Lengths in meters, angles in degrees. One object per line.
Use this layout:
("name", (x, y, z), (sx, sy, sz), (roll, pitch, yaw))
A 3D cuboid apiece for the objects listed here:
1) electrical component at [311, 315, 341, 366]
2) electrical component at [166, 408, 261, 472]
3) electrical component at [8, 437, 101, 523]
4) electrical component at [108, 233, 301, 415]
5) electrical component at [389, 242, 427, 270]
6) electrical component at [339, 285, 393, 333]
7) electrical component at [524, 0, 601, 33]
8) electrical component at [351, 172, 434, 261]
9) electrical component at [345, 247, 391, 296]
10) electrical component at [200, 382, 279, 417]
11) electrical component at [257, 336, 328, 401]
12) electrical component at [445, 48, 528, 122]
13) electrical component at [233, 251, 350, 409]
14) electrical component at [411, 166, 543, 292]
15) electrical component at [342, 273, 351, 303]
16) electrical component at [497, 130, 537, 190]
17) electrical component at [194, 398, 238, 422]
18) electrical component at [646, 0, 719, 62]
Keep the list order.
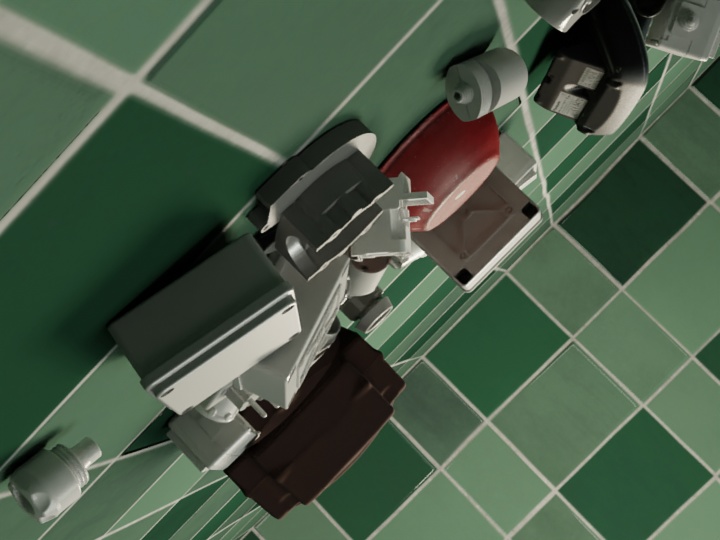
("electrical component", (-0.049, 0.068, 1.117), (0.077, 0.043, 0.079), (-51, 169, 33))
("electrical component", (-0.143, 0.157, 1.047), (0.061, 0.062, 0.096), (-44, 171, -6))
("electrical component", (-0.209, 0.142, 0.749), (0.062, 0.043, 0.043), (-40, 170, -35))
("electrical component", (-0.097, 0.038, 0.704), (0.109, 0.056, 0.108), (-35, 169, -9))
("electrical component", (0.051, -0.026, 1.162), (0.046, 0.040, 0.040), (-32, 166, -28))
("electrical component", (0.001, 0.034, 1.152), (0.066, 0.055, 0.048), (-47, 171, 13))
("electrical component", (0.152, -0.212, 0.765), (0.077, 0.044, 0.079), (-49, 170, 25))
("electrical component", (0.015, -0.040, 0.825), (0.081, 0.063, 0.042), (-4, 177, 11))
("electrical component", (0.000, 0.000, 1.035), (0.043, 0.043, 0.081), (-40, 170, -25))
("electrical component", (-0.099, 0.091, 0.897), (0.047, 0.076, 0.066), (-51, 169, 35))
("electrical component", (-0.081, 0.076, 1.029), (0.099, 0.064, 0.099), (-41, -176, 4))
("electrical component", (0.092, -0.141, 0.820), (0.081, 0.043, 0.043), (-33, 165, -52))
("electrical component", (-0.056, 0.040, 0.823), (0.108, 0.056, 0.108), (101, 15, -71))
("electrical component", (0.104, -0.053, 1.054), (0.108, 0.108, 0.056), (-45, 168, 3))
("electrical component", (-0.034, 0.006, 0.918), (0.048, 0.048, 0.062), (-43, 164, -9))
("electrical component", (0.149, -0.097, 1.202), (0.096, 0.061, 0.062), (-45, 171, 3))
("electrical component", (-0.120, 0.101, 0.959), (0.062, 0.048, 0.048), (-55, 168, 17))
("electrical component", (0.318, -0.240, 1.046), (0.096, 0.061, 0.061), (-94, -160, -75))
